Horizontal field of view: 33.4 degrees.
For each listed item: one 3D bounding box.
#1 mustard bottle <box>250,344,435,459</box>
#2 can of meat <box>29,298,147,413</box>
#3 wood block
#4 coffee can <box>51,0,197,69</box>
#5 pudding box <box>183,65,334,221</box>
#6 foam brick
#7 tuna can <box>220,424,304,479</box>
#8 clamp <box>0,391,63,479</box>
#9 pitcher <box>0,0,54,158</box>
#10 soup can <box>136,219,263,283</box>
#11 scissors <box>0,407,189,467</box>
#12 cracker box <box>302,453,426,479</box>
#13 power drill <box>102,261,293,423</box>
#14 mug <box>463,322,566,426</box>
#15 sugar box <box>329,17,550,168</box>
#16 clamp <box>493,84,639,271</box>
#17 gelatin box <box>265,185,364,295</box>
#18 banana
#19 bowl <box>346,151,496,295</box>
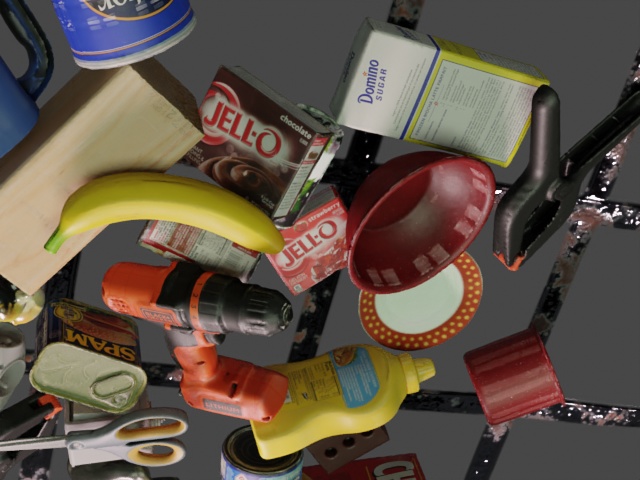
[{"bbox_3d":[0.022,0.152,1.069,0.191,0.096,0.058,-15,130,-4],"label":"mustard bottle"},{"bbox_3d":[-0.216,0.105,0.996,0.102,0.084,0.057,22,113,-23],"label":"can of meat"},{"bbox_3d":[-0.204,-0.065,0.897,0.206,0.091,0.090,-41,120,12],"label":"wood block"},{"bbox_3d":[-0.164,-0.216,0.812,0.103,0.103,0.140,-19,121,-2],"label":"coffee can"},{"bbox_3d":[-0.056,-0.084,0.916,0.113,0.039,0.090,36,113,16],"label":"pudding box"},{"bbox_3d":[0.025,0.197,1.123,0.078,0.051,0.053,-31,122,5],"label":"foam brick"},{"bbox_3d":[-0.060,0.227,1.101,0.086,0.086,0.034,-1,117,-13],"label":"tuna can"},{"bbox_3d":[-0.324,0.210,1.035,0.171,0.039,0.120,-50,160,12],"label":"clamp"},{"bbox_3d":[-0.320,-0.167,0.802,0.145,0.149,0.242,-18,120,15],"label":"pitcher"},{"bbox_3d":[-0.104,-0.003,0.955,0.102,0.068,0.069,28,110,-10],"label":"soup can"},{"bbox_3d":[-0.216,0.198,1.013,0.202,0.016,0.096,-14,137,8],"label":"scissors"},{"bbox_3d":[0.019,0.312,1.122,0.213,0.164,0.072,-6,122,-9],"label":"cracker box"},{"bbox_3d":[-0.090,0.093,0.973,0.185,0.057,0.187,10,143,26],"label":"power drill"},{"bbox_3d":[0.203,0.146,1.122,0.081,0.093,0.117,-21,158,6],"label":"mug"},{"bbox_3d":[0.106,-0.131,0.957,0.176,0.048,0.093,14,117,-17],"label":"sugar box"},{"bbox_3d":[0.214,-0.061,1.005,0.164,0.036,0.210,3,126,-43],"label":"clamp"},{"bbox_3d":[-0.007,0.001,1.015,0.089,0.030,0.073,-29,121,5],"label":"gelatin box"},{"bbox_3d":[-0.122,-0.022,0.866,0.197,0.037,0.070,2,129,-13],"label":"banana"},{"bbox_3d":[0.081,-0.027,0.978,0.162,0.055,0.162,-23,142,-20],"label":"bowl"}]
